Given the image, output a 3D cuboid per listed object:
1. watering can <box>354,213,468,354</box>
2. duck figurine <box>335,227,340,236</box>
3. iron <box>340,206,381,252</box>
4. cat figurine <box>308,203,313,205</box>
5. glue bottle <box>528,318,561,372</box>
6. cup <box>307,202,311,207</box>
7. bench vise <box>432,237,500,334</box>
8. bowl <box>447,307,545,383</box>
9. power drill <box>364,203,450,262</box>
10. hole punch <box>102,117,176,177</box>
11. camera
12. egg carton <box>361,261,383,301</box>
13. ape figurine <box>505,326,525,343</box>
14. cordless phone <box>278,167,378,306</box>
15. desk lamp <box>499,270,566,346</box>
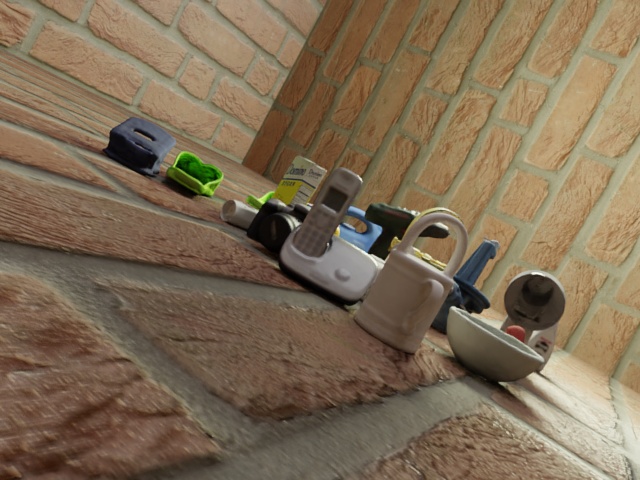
[{"bbox_3d":[0.133,0.049,0.810,0.101,0.194,0.172,25,6,-37],"label":"watering can"},{"bbox_3d":[0.011,0.004,1.203,0.078,0.086,0.104,27,5,-19],"label":"duck figurine"},{"bbox_3d":[0.077,-0.041,1.701,0.258,0.141,0.118,28,5,-8],"label":"iron"},{"bbox_3d":[-0.003,-0.036,1.351,0.067,0.118,0.127,24,7,-45],"label":"cat figurine"},{"bbox_3d":[0.542,0.229,1.382,0.078,0.173,0.037,27,5,-14],"label":"glue bottle"},{"bbox_3d":[-0.027,-0.027,1.259,0.092,0.095,0.117,28,5,-8],"label":"cup"},{"bbox_3d":[0.310,0.093,1.191,0.121,0.220,0.208,30,5,13],"label":"bench vise"},{"bbox_3d":[0.268,0.180,0.923,0.167,0.075,0.167,29,5,-2],"label":"bowl"},{"bbox_3d":[0.208,0.007,1.565,0.229,0.208,0.076,29,5,6],"label":"power drill"},{"bbox_3d":[-0.341,-0.182,1.096,0.109,0.091,0.101,28,5,-5],"label":"hole punch"},{"bbox_3d":[-0.060,-0.023,1.002,0.143,0.101,0.137,31,5,21],"label":"camera"},{"bbox_3d":[0.123,0.090,1.053,0.151,0.069,0.107,27,5,-24],"label":"egg carton"},{"bbox_3d":[0.344,0.199,1.050,0.078,0.092,0.076,26,6,-31],"label":"ape figurine"},{"bbox_3d":[0.035,-0.006,0.875,0.147,0.185,0.094,29,5,2],"label":"cordless phone"},{"bbox_3d":[0.438,0.163,1.237,0.117,0.213,0.204,30,5,17],"label":"desk lamp"}]
